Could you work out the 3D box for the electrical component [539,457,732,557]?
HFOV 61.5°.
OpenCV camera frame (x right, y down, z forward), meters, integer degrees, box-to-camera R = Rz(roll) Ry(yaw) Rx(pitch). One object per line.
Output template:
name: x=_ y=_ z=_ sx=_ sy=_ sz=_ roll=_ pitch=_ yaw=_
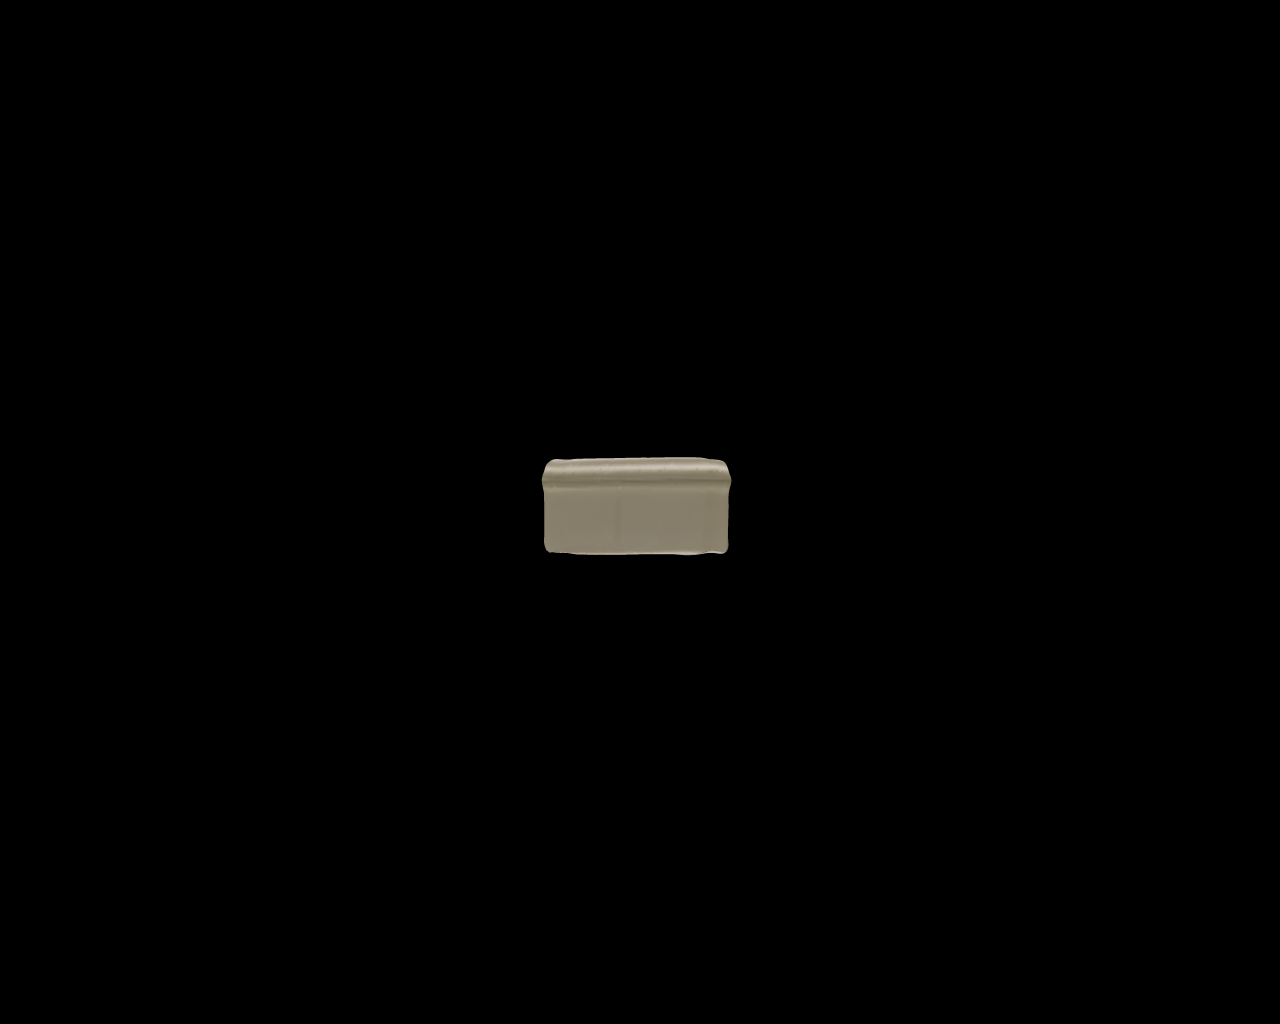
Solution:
electrical component: x=0.001 y=-0.003 z=0.650 sx=0.109 sy=0.056 sz=0.109 roll=0 pitch=0 yaw=4
